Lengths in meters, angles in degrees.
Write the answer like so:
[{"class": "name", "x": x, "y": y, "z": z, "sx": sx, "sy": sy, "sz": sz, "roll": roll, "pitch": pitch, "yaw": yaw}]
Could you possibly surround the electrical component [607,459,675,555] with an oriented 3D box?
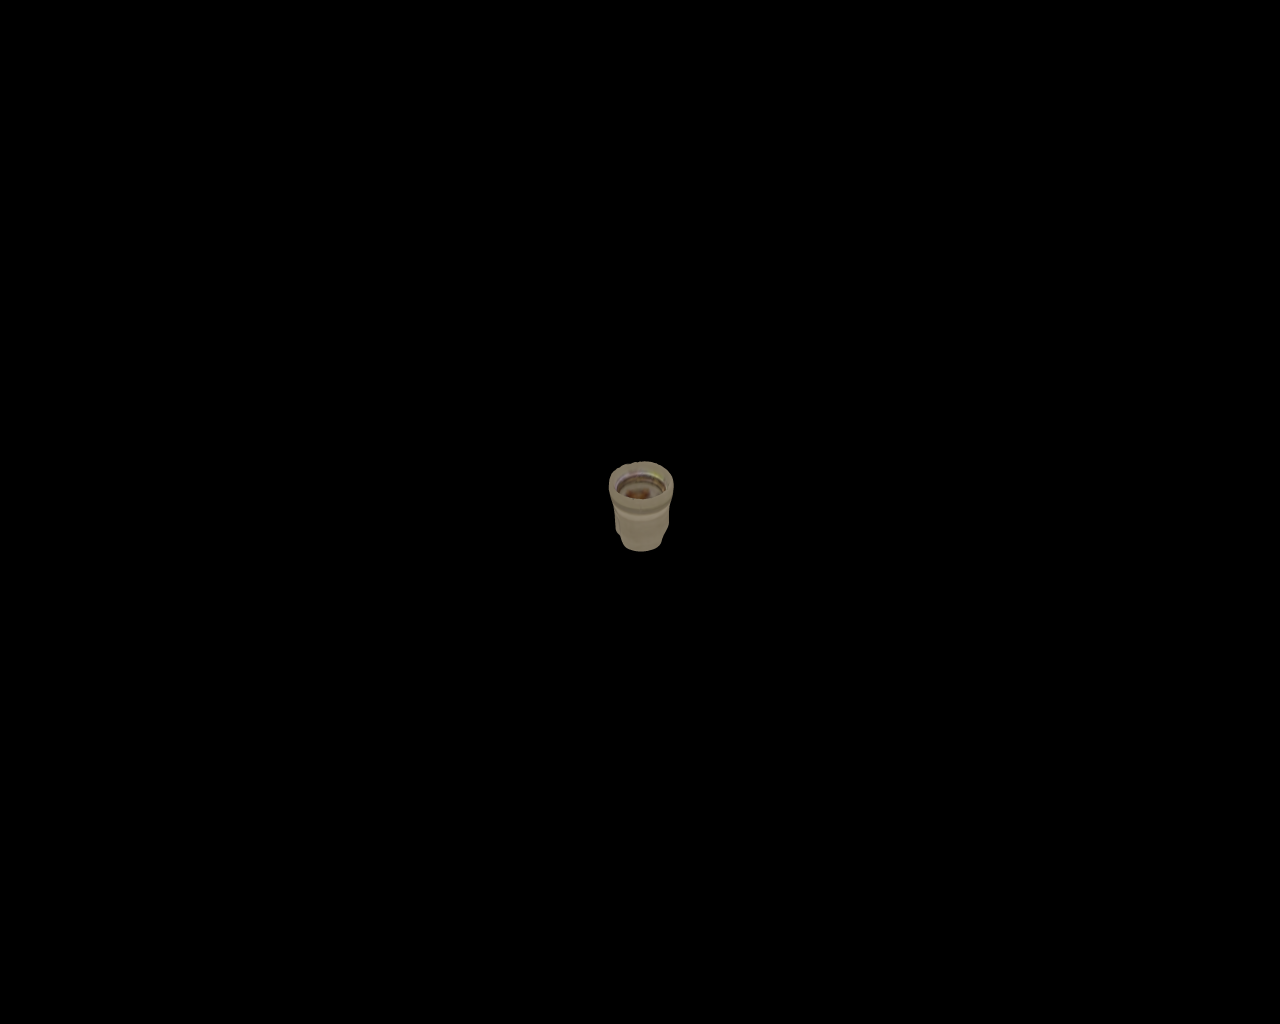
[{"class": "electrical component", "x": 0.001, "y": -0.003, "z": 0.650, "sx": 0.040, "sy": 0.046, "sz": 0.040, "roll": 0, "pitch": 40, "yaw": 0}]
